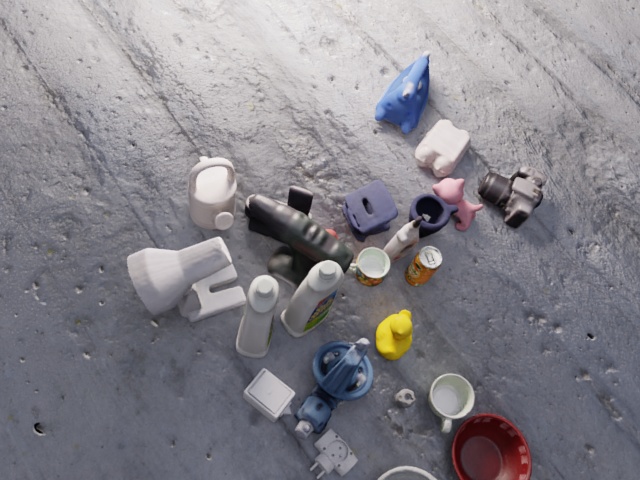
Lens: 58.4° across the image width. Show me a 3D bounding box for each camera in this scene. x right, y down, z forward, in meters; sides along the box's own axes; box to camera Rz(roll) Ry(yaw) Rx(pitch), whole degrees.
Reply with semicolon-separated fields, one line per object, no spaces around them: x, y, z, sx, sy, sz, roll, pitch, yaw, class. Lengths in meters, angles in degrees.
0.464;-0.126;1.385;0.137;0.101;0.143;28;63;4;camera

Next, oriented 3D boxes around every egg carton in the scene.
0.305;-0.229;1.422;0.107;0.069;0.150;33;63;6;egg carton

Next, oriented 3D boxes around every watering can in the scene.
-0.219;-0.102;1.190;0.101;0.194;0.172;-37;76;-24;watering can

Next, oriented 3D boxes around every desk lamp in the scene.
-0.247;0.073;1.089;0.203;0.213;0.118;-18;69;-18;desk lamp

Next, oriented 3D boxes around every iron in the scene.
0.235;-0.400;1.451;0.118;0.141;0.258;25;63;2;iron

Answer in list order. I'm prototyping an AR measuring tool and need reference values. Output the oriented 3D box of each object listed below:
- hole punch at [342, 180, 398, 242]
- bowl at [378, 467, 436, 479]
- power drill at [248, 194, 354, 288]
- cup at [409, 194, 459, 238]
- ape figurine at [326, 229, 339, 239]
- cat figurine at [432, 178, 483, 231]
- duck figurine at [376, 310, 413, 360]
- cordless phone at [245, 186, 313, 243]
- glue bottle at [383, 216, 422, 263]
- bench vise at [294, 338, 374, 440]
0.112;-0.066;1.294;0.101;0.091;0.108;-18;69;-18;hole punch
0.153;0.502;1.035;0.167;0.074;0.167;4;64;-9;bowl
-0.049;0.014;1.158;0.229;0.208;0.076;27;63;3;power drill
0.251;-0.048;1.310;0.118;0.095;0.091;-10;67;-15;cup
0.011;0.004;1.240;0.076;0.092;0.077;-24;71;-20;ape figurine
0.317;-0.095;1.332;0.127;0.117;0.067;31;63;5;cat figurine
0.161;0.192;1.181;0.077;0.086;0.105;25;62;2;duck figurine
-0.083;-0.078;1.210;0.147;0.185;0.094;16;62;-2;cordless phone
0.187;-0.007;1.233;0.078;0.173;0.037;-29;72;-22;glue bottle
0.037;0.268;1.045;0.121;0.219;0.207;18;62;-1;bench vise
